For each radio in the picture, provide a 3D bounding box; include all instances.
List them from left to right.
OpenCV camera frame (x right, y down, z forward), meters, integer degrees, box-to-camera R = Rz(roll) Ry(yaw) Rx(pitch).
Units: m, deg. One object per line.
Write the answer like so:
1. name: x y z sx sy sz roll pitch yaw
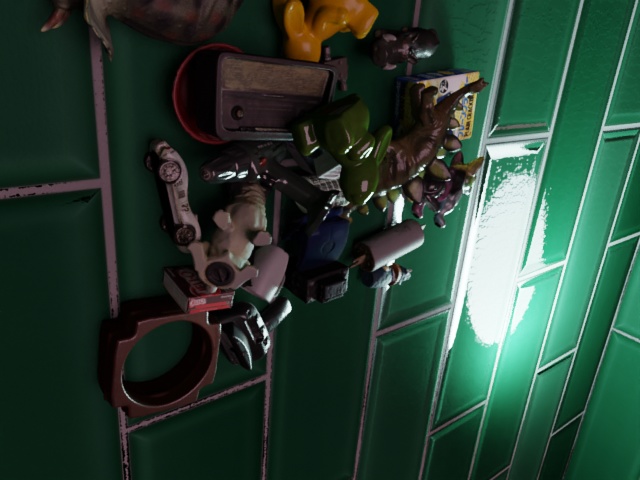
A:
1. radio: -0.086 -0.231 0.874 0.229 0.073 0.131 -7 115 -37

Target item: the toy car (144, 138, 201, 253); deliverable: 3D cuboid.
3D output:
1. toy car: -0.243 -0.072 0.898 0.056 0.074 0.201 -22 123 -28

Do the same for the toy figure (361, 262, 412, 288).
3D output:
1. toy figure: 0.168 0.086 1.337 0.154 0.064 0.058 -4 76 -44

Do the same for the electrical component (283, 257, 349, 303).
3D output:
1. electrical component: -0.007 0.079 1.131 0.115 0.134 0.058 -19 122 -36

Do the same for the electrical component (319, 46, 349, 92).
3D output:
1. electrical component: 0.028 -0.331 1.044 0.063 0.021 0.093 -26 124 -30

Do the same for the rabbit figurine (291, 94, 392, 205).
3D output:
1. rabbit figurine: 0.048 -0.147 0.908 0.159 0.121 0.170 -47 126 -43

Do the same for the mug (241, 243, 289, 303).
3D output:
1. mug: -0.103 0.066 1.082 0.109 0.081 0.107 39 77 -45

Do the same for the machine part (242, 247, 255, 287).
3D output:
1. machine part: -0.147 0.020 1.012 0.084 0.039 0.139 4 76 -33

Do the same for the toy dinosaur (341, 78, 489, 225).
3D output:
1. toy dinosaur: 0.165 -0.166 1.136 0.471 0.105 0.198 -38 115 12

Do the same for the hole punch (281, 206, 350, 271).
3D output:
1. hole punch: -0.002 -0.003 1.090 0.142 0.092 0.115 -12 159 -33

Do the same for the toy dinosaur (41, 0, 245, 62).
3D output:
1. toy dinosaur: -0.209 -0.349 0.775 0.405 0.131 0.192 -7 127 -43

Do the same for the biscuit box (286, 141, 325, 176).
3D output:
1. biscuit box: -0.048 -0.212 1.009 0.063 0.059 0.202 -48 133 -11

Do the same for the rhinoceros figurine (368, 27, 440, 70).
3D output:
1. rhinoceros figurine: 0.164 -0.382 1.076 0.190 0.112 0.073 -25 127 -40

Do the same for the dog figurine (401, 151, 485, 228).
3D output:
1. dog figurine: 0.305 -0.152 1.313 0.219 0.109 0.191 -50 131 -17

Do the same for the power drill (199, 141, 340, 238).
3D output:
1. power drill: -0.077 -0.094 0.916 0.086 0.207 0.232 -59 179 30

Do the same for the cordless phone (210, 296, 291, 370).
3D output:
1. cordless phone: -0.131 0.162 1.116 0.184 0.089 0.146 -43 132 -32

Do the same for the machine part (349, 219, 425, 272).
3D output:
1. machine part: 0.166 0.011 1.286 0.243 0.079 0.079 -24 124 -30

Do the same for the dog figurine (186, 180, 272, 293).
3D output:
1. dog figurine: -0.152 -0.014 0.954 0.121 0.191 0.172 37 109 -17

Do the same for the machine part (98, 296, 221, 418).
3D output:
1. machine part: -0.292 0.206 0.980 0.201 0.087 0.201 -5 111 -40

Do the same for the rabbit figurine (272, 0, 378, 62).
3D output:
1. rabbit figurine: -0.007 -0.372 0.937 0.162 0.122 0.173 22 113 -41
